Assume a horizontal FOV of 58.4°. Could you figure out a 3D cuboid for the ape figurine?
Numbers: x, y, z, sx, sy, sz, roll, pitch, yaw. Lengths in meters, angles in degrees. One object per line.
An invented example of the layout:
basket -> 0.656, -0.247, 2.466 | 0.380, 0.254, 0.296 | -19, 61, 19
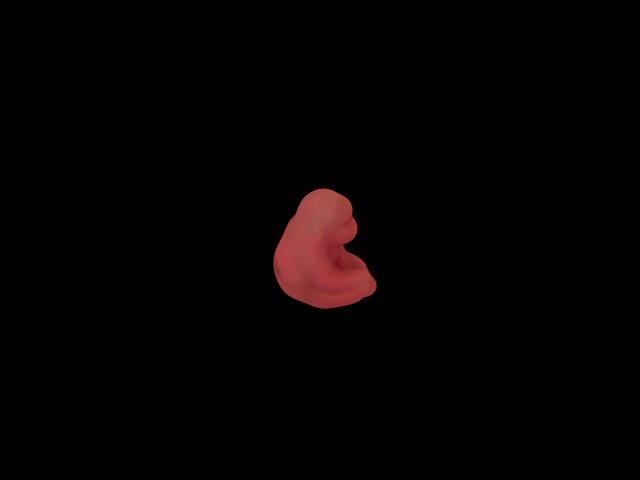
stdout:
ape figurine -> 0.004, 0.001, 0.400 | 0.076, 0.092, 0.077 | -3, 55, -2
